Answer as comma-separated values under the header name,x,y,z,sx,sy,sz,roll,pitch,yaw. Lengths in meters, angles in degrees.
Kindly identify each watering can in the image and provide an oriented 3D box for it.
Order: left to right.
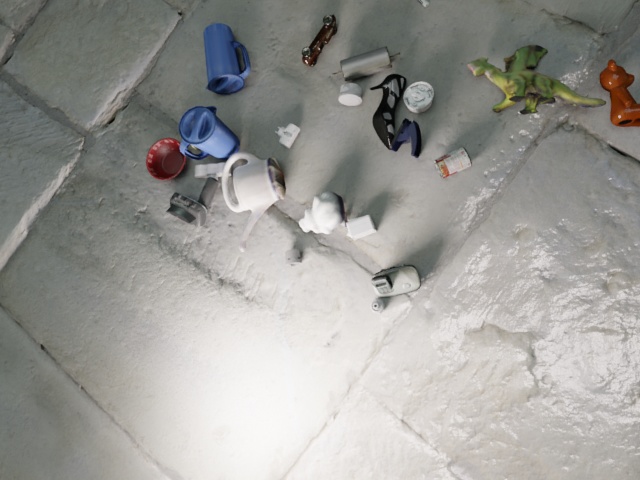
name,x,y,z,sx,sy,sz,roll,pitch,yaw
watering can,-0.220,-0.148,1.776,0.224,0.103,0.351,-15,79,11

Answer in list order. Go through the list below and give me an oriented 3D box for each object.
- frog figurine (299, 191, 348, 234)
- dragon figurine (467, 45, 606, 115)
name,x,y,z,sx,sy,sz,roll,pitch,yaw
frog figurine,0.005,-0.086,1.702,0.159,0.123,0.137,-14,97,0
dragon figurine,0.677,-0.523,1.633,0.410,0.120,0.246,5,73,12
